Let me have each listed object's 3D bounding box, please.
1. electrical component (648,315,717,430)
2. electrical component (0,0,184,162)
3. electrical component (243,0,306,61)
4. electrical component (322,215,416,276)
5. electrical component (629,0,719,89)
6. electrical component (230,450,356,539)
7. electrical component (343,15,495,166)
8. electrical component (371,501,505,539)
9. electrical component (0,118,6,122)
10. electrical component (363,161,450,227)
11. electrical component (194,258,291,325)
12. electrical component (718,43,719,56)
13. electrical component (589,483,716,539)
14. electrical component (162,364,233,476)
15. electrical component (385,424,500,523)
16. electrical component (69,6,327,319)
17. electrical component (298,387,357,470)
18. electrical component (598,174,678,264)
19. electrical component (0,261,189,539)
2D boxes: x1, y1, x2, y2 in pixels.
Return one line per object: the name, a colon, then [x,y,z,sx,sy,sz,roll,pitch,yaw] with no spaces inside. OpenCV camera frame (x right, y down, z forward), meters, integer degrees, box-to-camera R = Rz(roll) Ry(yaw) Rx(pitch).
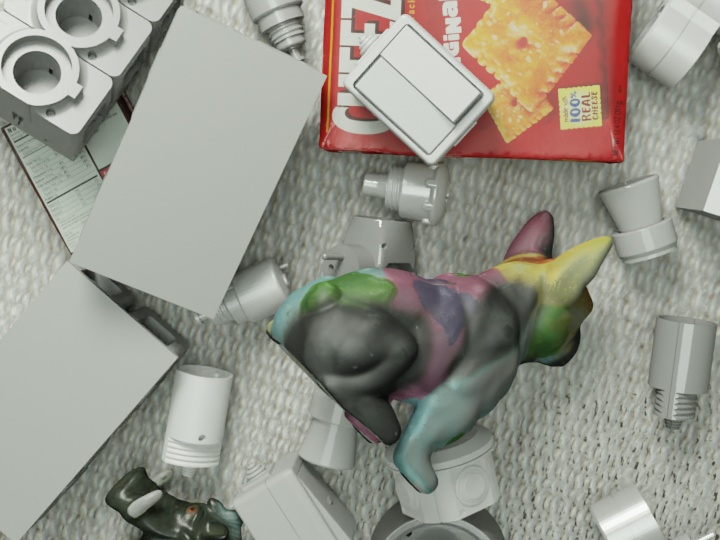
electrical component: [0.234,0.076,0.787,0.043,0.043,0.081,6,96,3]
electrical component: [-0.197,-0.167,0.751,0.089,0.062,0.150,32,70,-6]
electrical component: [-0.060,-0.188,0.784,0.040,0.040,0.078,-22,93,5]
electrical component: [0.000,0.000,0.782,0.043,0.079,0.077,11,97,43]
electrical component: [0.259,-0.186,0.759,0.074,0.052,0.138,35,96,0]
electrical component: [-0.050,0.179,0.805,0.061,0.061,0.096,-32,92,6]
electrical component: [0.034,-0.121,0.704,0.096,0.061,0.061,43,99,-1]
electrical component: [0.058,0.225,0.802,0.108,0.060,0.108,0,95,4]
electrical component: [-0.266,-0.134,0.791,0.048,0.062,0.048,0,95,4]
electrical component: [0.034,-0.059,0.789,0.062,0.048,0.048,9,95,10]
electrical component: [-0.087,0.021,0.804,0.078,0.040,0.040,-23,93,5]
electrical component: [0.314,-0.135,0.740,0.073,0.052,0.138,-46,118,6]
electrical component: [0.234,0.219,0.795,0.074,0.052,0.138,-28,93,5]
electrical component: [-0.124,0.116,0.813,0.043,0.043,0.081,10,95,3]
electrical component: [0.061,0.146,0.787,0.080,0.080,0.051,-12,99,5]
electrical component: [-0.114,-0.076,0.749,0.105,0.060,0.186,23,101,-16]
electrical component: [-0.019,0.116,0.806,0.045,0.045,0.055,15,95,2]
electrical component: [0.202,-0.037,0.779,0.045,0.045,0.055,-18,94,5]
electrical component: [-0.230,0.095,0.810,0.105,0.060,0.186,41,96,-1]
